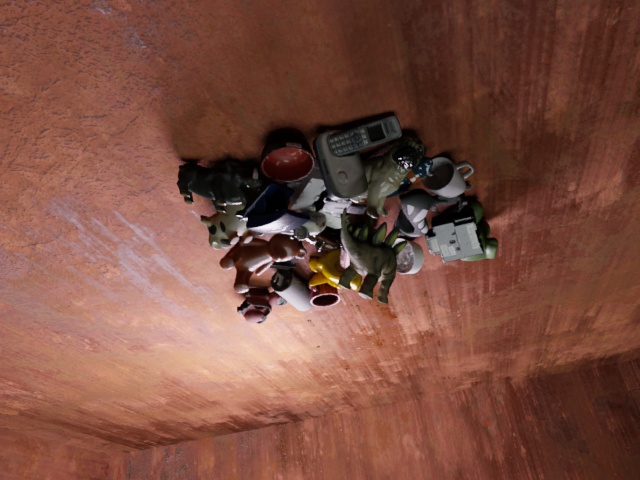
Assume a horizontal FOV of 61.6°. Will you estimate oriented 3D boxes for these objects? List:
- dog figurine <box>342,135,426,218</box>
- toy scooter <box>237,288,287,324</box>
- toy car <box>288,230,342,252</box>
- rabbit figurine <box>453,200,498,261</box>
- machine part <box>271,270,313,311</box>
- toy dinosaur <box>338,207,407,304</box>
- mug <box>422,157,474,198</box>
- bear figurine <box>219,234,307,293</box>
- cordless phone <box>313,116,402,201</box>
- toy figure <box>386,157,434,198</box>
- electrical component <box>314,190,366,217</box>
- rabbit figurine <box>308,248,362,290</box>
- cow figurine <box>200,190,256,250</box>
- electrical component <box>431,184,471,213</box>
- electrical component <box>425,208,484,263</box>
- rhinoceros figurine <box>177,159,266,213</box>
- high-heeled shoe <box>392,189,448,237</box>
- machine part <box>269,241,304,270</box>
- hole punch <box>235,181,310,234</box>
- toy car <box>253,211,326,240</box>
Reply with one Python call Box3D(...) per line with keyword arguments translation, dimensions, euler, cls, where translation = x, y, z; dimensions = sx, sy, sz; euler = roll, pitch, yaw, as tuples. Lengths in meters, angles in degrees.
Box3D(translation=(0.122, -0.165, 1.187), dimensions=(0.172, 0.121, 0.190), euler=(28, 106, 7), cls="dog figurine")
Box3D(translation=(-0.202, 0.201, 1.698), dimensions=(0.135, 0.075, 0.184), euler=(21, 135, -38), cls="toy scooter")
Box3D(translation=(-0.003, -0.004, 1.399), dimensions=(0.089, 0.053, 0.202), euler=(-12, 157, 29), cls="toy car")
Box3D(translation=(0.386, -0.038, 1.434), dimensions=(0.159, 0.121, 0.170), euler=(-7, 131, 12), cls="rabbit figurine")
Box3D(translation=(-0.080, 0.154, 1.645), dimensions=(0.079, 0.079, 0.243), euler=(-19, 146, 17), cls="machine part")
Box3D(translation=(0.126, 0.044, 1.353), dimensions=(0.105, 0.198, 0.471), euler=(20, 176, 25), cls="toy dinosaur")
Box3D(translation=(0.306, -0.146, 1.252), dimensions=(0.109, 0.081, 0.107), euler=(-33, 151, 24), cls="mug")
Box3D(translation=(-0.143, 0.045, 1.410), dimensions=(0.196, 0.132, 0.120), euler=(-12, 119, 19), cls="bear figurine")
Box3D(translation=(0.089, -0.168, 1.104), dimensions=(0.184, 0.146, 0.088), euler=(-18, 174, 8), cls="cordless phone")
Box3D(translation=(0.197, -0.149, 1.233), dimensions=(0.154, 0.058, 0.064), euler=(-29, 120, 36), cls="toy figure")
Box3D(translation=(0.053, -0.094, 1.300), dimensions=(0.119, 0.048, 0.074), euler=(2, 147, -16), cls="electrical component")
Box3D(translation=(0.048, 0.099, 1.552), dimensions=(0.162, 0.122, 0.173), euler=(-5, 163, 1), cls="rabbit figurine")
Box3D(translation=(-0.208, -0.052, 1.261), dimensions=(0.085, 0.127, 0.195), euler=(-3, 138, -48), cls="cow figurine")
Box3D(translation=(0.323, -0.104, 1.345), dimensions=(0.102, 0.045, 0.078), euler=(-4, 150, -6), cls="electrical component")
Box3D(translation=(0.337, -0.009, 1.364), dimensions=(0.134, 0.058, 0.114), euler=(-12, 113, 19), cls="electrical component")
Box3D(translation=(-0.211, -0.120, 1.155), dimensions=(0.190, 0.112, 0.073), euler=(7, 163, -1), cls="rhinoceros figurine")
Box3D(translation=(0.204, -0.057, 1.319), dimensions=(0.145, 0.086, 0.248), euler=(-4, 161, -27), cls="high-heeled shoe")
Box3D(translation=(-0.093, 0.047, 1.508), dimensions=(0.084, 0.039, 0.139), euler=(17, 143, -25), cls="machine part")
Box3D(translation=(-0.097, -0.053, 1.167), dimensions=(0.116, 0.092, 0.142), euler=(-45, 159, 17), cls="hole punch")
Box3D(translation=(-0.082, -0.042, 1.283), dimensions=(0.202, 0.073, 0.056), euler=(6, 115, 25), cls="toy car")
